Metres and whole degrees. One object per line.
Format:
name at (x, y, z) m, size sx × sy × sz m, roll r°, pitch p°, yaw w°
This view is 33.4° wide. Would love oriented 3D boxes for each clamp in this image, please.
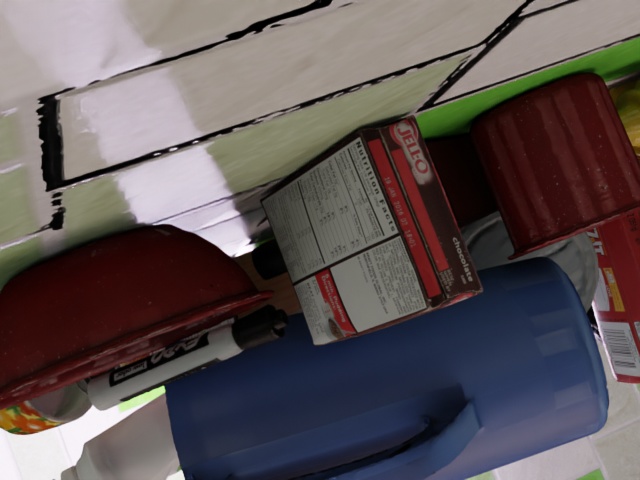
clamp at (-0.005, 0.001, 0.735) m, size 0.120 × 0.039 × 0.172 m, roll -16°, pitch 173°, yaw -38°

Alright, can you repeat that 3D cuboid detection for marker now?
marker at (-0.070, 0.063, 0.569) m, size 0.121 × 0.020 × 0.020 m, roll -24°, pitch 175°, yaw 18°

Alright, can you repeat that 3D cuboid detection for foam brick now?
foam brick at (0.069, -0.030, 0.641) m, size 0.053 × 0.051 × 0.078 m, roll -26°, pitch 174°, yaw 33°

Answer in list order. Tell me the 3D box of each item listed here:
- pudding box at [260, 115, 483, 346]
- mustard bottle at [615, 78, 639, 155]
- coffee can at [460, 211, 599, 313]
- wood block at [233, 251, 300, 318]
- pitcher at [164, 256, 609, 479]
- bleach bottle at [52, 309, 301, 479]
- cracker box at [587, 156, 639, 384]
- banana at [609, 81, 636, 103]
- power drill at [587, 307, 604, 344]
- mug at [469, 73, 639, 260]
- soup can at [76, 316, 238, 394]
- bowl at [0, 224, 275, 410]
pudding box at (0.022, 0.000, 0.532) m, size 0.039 × 0.090 × 0.114 m, roll -17°, pitch 174°, yaw -34°
mustard bottle at (0.255, -0.093, 0.667) m, size 0.191 × 0.058 × 0.096 m, roll -19°, pitch 152°, yaw -21°
coffee can at (0.127, 0.006, 0.754) m, size 0.103 × 0.103 × 0.140 m, roll -22°, pitch -165°, yaw 5°
wood block at (-0.022, 0.047, 0.874) m, size 0.205 × 0.091 × 0.090 m, roll -20°, pitch 175°, yaw -17°
pitcher at (0.038, 0.096, 0.619) m, size 0.243 × 0.149 × 0.145 m, roll -17°, pitch 147°, yaw 3°
bleach bottle at (-0.074, 0.121, 0.757) m, size 0.250 × 0.068 × 0.102 m, roll -28°, pitch 163°, yaw -4°
cracker box at (0.303, -0.003, 0.838) m, size 0.213 × 0.164 × 0.072 m, roll -23°, pitch -172°, yaw -26°
banana at (0.190, -0.078, 0.725) m, size 0.197 × 0.037 × 0.070 m, roll -20°, pitch 175°, yaw -14°
power drill at (0.255, -0.008, 0.929) m, size 0.187 × 0.057 × 0.185 m, roll -51°, pitch -150°, yaw 1°
mug at (0.140, -0.043, 0.617) m, size 0.093 × 0.081 × 0.117 m, roll -23°, pitch 175°, yaw 22°
soup can at (-0.114, 0.058, 0.716) m, size 0.102 × 0.068 × 0.069 m, roll -18°, pitch 174°, yaw -42°
bowl at (-0.107, 0.034, 0.539) m, size 0.162 × 0.055 × 0.162 m, roll -22°, pitch 176°, yaw -2°
